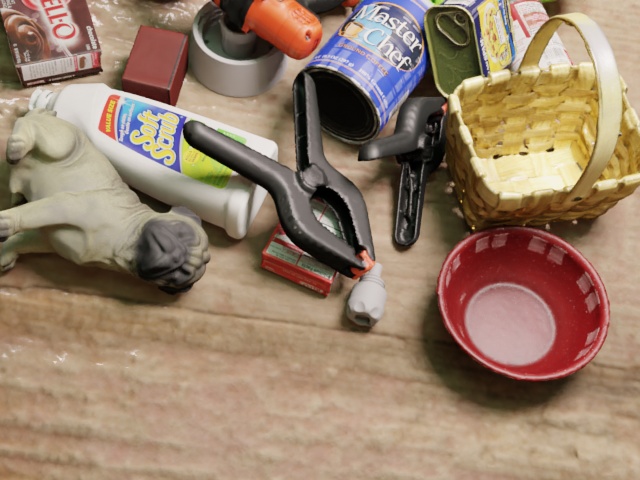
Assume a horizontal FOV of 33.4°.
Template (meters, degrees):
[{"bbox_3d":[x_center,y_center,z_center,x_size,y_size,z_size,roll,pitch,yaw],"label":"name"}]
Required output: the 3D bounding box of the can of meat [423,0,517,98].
[{"bbox_3d":[0.156,-0.207,1.090,0.058,0.102,0.083,9,37,37],"label":"can of meat"}]

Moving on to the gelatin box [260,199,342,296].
[{"bbox_3d":[-0.007,0.001,1.032,0.073,0.030,0.089,23,60,7],"label":"gelatin box"}]

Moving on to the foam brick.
[{"bbox_3d":[-0.170,-0.173,1.105,0.051,0.053,0.078,11,58,1],"label":"foam brick"}]

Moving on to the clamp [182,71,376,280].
[{"bbox_3d":[-0.025,-0.052,0.995,0.164,0.036,0.210,-22,79,-38],"label":"clamp"}]

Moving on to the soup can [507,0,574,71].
[{"bbox_3d":[0.229,-0.203,1.153,0.068,0.068,0.102,-13,62,-13],"label":"soup can"}]

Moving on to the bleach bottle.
[{"bbox_3d":[-0.173,-0.090,1.051,0.251,0.068,0.102,20,59,9],"label":"bleach bottle"}]

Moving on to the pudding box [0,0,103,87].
[{"bbox_3d":[-0.285,-0.220,1.128,0.090,0.039,0.113,-15,62,-14],"label":"pudding box"}]

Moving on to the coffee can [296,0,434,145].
[{"bbox_3d":[0.054,-0.182,1.103,0.103,0.103,0.140,31,62,12],"label":"coffee can"}]

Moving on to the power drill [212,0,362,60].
[{"bbox_3d":[-0.043,-0.277,1.124,0.184,0.057,0.187,40,43,8],"label":"power drill"}]

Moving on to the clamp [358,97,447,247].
[{"bbox_3d":[0.094,-0.078,1.067,0.039,0.120,0.171,5,36,31],"label":"clamp"}]

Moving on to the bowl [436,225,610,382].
[{"bbox_3d":[0.184,0.067,0.997,0.162,0.055,0.162,2,59,-4],"label":"bowl"}]
